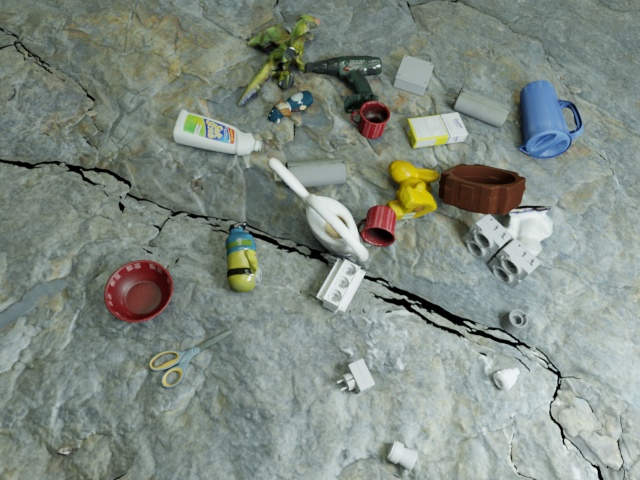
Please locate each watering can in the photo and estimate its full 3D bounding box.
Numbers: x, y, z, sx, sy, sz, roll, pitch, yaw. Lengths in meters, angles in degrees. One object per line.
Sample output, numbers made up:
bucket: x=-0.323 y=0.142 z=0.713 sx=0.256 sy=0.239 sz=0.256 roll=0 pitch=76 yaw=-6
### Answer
watering can: x=0.004 y=-0.067 z=1.329 sx=0.104 sy=0.351 sz=0.221 roll=-42 pitch=-18 yaw=-4

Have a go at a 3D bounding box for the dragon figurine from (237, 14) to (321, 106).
dragon figurine: x=-0.153 y=-0.614 z=1.694 sx=0.412 sy=0.247 sz=0.119 roll=-36 pitch=-38 yaw=-7

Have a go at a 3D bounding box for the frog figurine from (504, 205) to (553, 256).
frog figurine: x=0.581 y=-0.015 z=1.440 sx=0.137 sy=0.158 sz=0.123 roll=-6 pitch=8 yaw=-8
